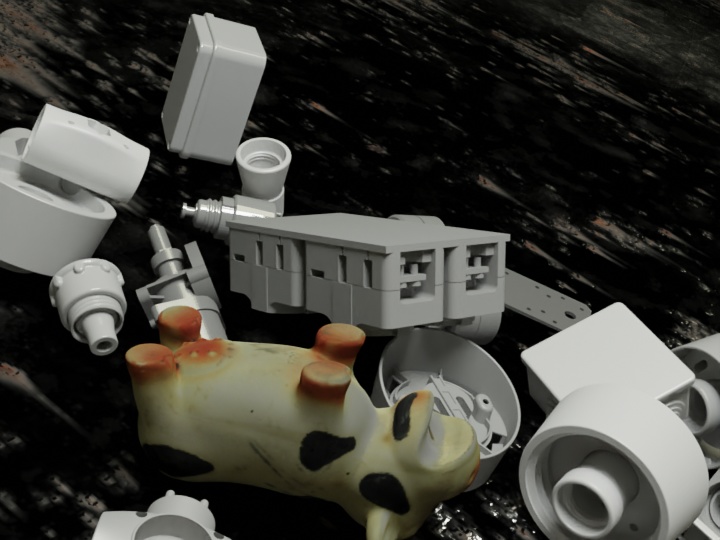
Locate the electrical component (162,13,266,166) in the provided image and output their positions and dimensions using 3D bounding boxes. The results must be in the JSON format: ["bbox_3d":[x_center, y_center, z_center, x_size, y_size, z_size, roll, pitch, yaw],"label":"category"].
[{"bbox_3d":[-0.131,-0.158,0.943,0.057,0.113,0.078,10,32,-23],"label":"electrical component"}]

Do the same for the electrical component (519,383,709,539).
[{"bbox_3d":[0.148,0.130,0.653,0.108,0.108,0.060,34,39,23],"label":"electrical component"}]

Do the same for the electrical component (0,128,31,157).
[{"bbox_3d":[-0.256,-0.081,0.812,0.077,0.043,0.079,3,35,-27],"label":"electrical component"}]

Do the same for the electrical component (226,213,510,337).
[{"bbox_3d":[0.000,0.000,0.751,0.105,0.060,0.186,-6,11,-37],"label":"electrical component"}]

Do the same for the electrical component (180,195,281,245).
[{"bbox_3d":[-0.101,-0.039,0.840,0.078,0.040,0.040,11,32,-16],"label":"electrical component"}]

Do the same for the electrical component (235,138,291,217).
[{"bbox_3d":[-0.079,-0.069,0.876,0.044,0.065,0.044,3,45,-3],"label":"electrical component"}]

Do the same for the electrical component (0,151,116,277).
[{"bbox_3d":[-0.227,-0.033,0.725,0.108,0.060,0.108,26,8,-4],"label":"electrical component"}]

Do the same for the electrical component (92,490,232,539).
[{"bbox_3d":[-0.095,0.142,0.547,0.077,0.044,0.079,17,30,-6],"label":"electrical component"}]

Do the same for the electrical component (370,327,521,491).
[{"bbox_3d":[0.052,0.092,0.695,0.099,0.064,0.099,15,30,-9],"label":"electrical component"}]

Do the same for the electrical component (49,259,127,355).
[{"bbox_3d":[-0.171,0.027,0.690,0.048,0.048,0.062,0,42,-30],"label":"electrical component"}]

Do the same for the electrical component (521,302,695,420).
[{"bbox_3d":[0.176,0.083,0.767,0.100,0.048,0.099,-26,45,-12],"label":"electrical component"}]

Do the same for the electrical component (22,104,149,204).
[{"bbox_3d":[-0.197,-0.087,0.771,0.077,0.043,0.079,23,12,-22],"label":"electrical component"}]

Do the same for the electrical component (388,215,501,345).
[{"bbox_3d":[0.075,0.006,0.859,0.074,0.052,0.138,1,35,-30],"label":"electrical component"}]

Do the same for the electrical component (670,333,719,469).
[{"bbox_3d":[0.262,0.097,0.784,0.064,0.099,0.099,-7,39,-28],"label":"electrical component"}]

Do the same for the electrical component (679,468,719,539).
[{"bbox_3d":[0.275,0.180,0.684,0.121,0.078,0.063,43,16,34],"label":"electrical component"}]
